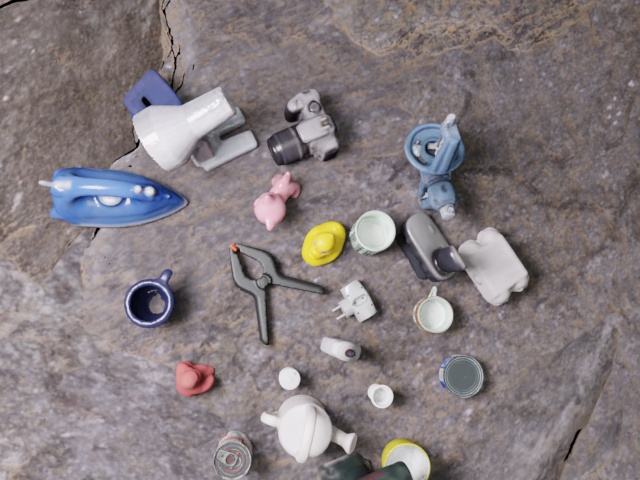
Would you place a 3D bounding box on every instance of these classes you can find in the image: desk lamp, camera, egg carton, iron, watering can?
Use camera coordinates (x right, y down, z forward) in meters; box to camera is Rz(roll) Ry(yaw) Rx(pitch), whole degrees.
[{"bbox_3d":[-0.232,-0.209,1.090,0.203,0.213,0.118,-28,86,-8],"label":"desk lamp"},{"bbox_3d":[-0.043,-0.221,1.169,0.137,0.100,0.143,-25,86,-8],"label":"camera"},{"bbox_3d":[0.360,0.056,1.194,0.107,0.069,0.150,-34,88,-9],"label":"egg carton"},{"bbox_3d":[-0.391,-0.090,1.094,0.258,0.141,0.119,1,83,-6],"label":"iron"},{"bbox_3d":[-0.020,0.349,1.054,0.173,0.194,0.101,-5,83,-7],"label":"watering can"}]

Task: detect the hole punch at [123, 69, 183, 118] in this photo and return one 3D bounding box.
[{"bbox_3d":[-0.331,-0.267,1.148,0.101,0.091,0.108,-40,88,-9],"label":"hole punch"}]

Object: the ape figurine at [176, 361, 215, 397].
[{"bbox_3d":[-0.244,0.265,1.092,0.076,0.092,0.078,-42,89,-9],"label":"ape figurine"}]

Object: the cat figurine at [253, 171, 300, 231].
[{"bbox_3d":[-0.089,-0.080,1.138,0.067,0.117,0.128,29,81,-2],"label":"cat figurine"}]

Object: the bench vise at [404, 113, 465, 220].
[{"bbox_3d":[0.250,-0.154,1.132,0.121,0.219,0.207,-29,87,-8],"label":"bench vise"}]

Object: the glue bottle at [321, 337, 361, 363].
[{"bbox_3d":[0.046,0.211,1.089,0.078,0.173,0.037,15,82,-4],"label":"glue bottle"}]

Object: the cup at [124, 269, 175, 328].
[{"bbox_3d":[-0.314,0.110,1.102,0.091,0.095,0.118,28,81,-2],"label":"cup"}]

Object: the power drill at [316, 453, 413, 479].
[{"bbox_3d":[0.051,0.461,1.040,0.230,0.208,0.075,-21,85,-8],"label":"power drill"}]

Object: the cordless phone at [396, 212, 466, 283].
[{"bbox_3d":[0.230,0.009,1.127,0.094,0.185,0.147,-34,87,-9],"label":"cordless phone"}]

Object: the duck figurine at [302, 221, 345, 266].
[{"bbox_3d":[0.011,0.004,1.154,0.077,0.086,0.104,44,81,1],"label":"duck figurine"}]
